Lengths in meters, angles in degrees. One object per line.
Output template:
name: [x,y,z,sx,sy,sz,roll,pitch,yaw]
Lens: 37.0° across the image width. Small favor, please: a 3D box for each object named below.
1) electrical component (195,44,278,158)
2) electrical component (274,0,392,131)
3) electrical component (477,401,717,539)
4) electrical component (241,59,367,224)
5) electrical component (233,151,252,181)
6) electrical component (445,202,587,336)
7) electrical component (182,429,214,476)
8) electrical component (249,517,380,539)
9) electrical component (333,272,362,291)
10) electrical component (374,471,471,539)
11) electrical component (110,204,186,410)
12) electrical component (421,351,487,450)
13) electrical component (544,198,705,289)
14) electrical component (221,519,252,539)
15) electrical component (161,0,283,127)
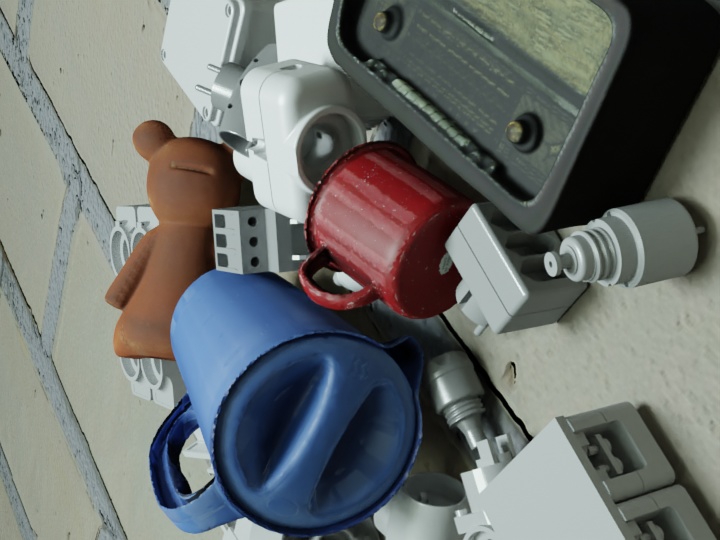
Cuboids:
electrical component: [-0.084,-0.130,0.797,0.079,0.077,0.043,24,167,14]
electrical component: [-0.014,-0.144,0.735,0.100,0.048,0.099,4,100,56]
electrical component: [0.137,0.155,0.554,0.150,0.062,0.089,63,142,27]
electrical component: [-0.034,-0.081,0.686,0.059,0.054,0.095,25,128,49]
electrical component: [-0.059,-0.079,0.822,0.081,0.043,0.043,32,123,49]
electrical component: [0.081,0.008,0.623,0.065,0.047,0.076,63,142,27]
electrical component: [-0.084,0.143,0.886,0.121,0.079,0.063,-11,109,57]
electrical component: [-0.034,0.212,0.799,0.064,0.099,0.099,-27,74,49]
electrical component: [0.000,0.000,0.757,0.061,0.035,0.035,-23,77,59]
electrical component: [0.036,0.172,0.728,0.079,0.044,0.077,32,123,50]
electrical component: [-0.186,0.031,1.024,0.105,0.060,0.186,6,101,56]
electrical component: [0.063,0.083,0.677,0.035,0.035,0.061,-49,58,49]
electrical component: [0.127,-0.010,0.526,0.040,0.078,0.040,168,90,-72]
electrical component: [-0.087,0.228,0.931,0.081,0.042,0.063,46,129,42]
electrical component: [-0.108,-0.189,0.861,0.108,0.056,0.108,53,137,37]
